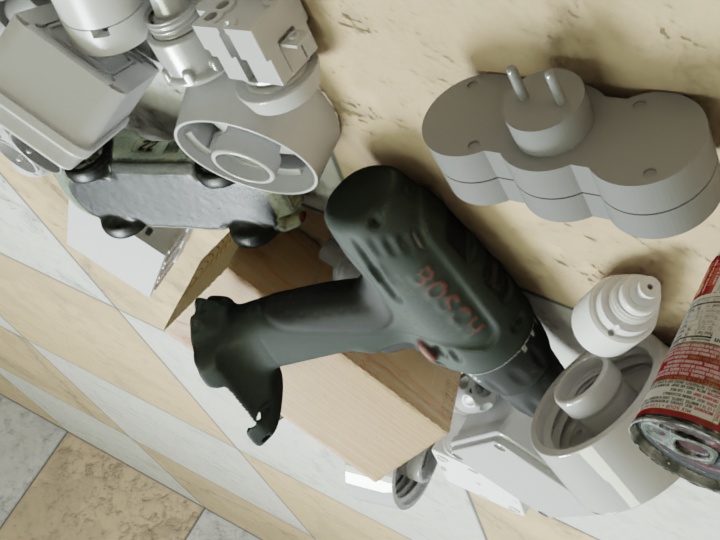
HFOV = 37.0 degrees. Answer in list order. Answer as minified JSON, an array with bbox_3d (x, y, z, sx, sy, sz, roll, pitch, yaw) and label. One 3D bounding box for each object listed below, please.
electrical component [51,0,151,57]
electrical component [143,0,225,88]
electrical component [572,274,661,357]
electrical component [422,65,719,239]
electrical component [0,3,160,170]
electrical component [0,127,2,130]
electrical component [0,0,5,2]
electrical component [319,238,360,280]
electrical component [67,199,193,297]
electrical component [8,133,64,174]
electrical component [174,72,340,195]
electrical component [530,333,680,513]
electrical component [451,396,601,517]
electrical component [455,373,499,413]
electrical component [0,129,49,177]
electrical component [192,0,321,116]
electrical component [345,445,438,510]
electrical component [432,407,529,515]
[{"bbox_3d":[-0.144,-0.154,0.594,0.055,0.055,0.047,22,154,24],"label":"electrical component"},{"bbox_3d":[-0.097,-0.134,0.586,0.048,0.048,0.062,15,147,38],"label":"electrical component"},{"bbox_3d":[0.147,0.022,0.598,0.040,0.040,0.078,31,159,3],"label":"electrical component"},{"bbox_3d":[0.086,-0.063,0.474,0.138,0.052,0.073,15,153,38],"label":"electrical component"},{"bbox_3d":[-0.177,-0.113,0.650,0.078,0.057,0.113,36,-164,-10],"label":"electrical component"},{"bbox_3d":[-0.270,-0.144,0.785,0.062,0.061,0.096,41,158,-21],"label":"electrical component"},{"bbox_3d":[-0.241,-0.187,0.675,0.078,0.040,0.040,8,149,48],"label":"electrical component"},{"bbox_3d":[0.000,0.000,0.756,0.062,0.048,0.048,32,161,20],"label":"electrical component"},{"bbox_3d":[-0.191,-0.042,0.905,0.089,0.061,0.150,34,160,-5],"label":"electrical component"},{"bbox_3d":[-0.211,-0.120,0.733,0.044,0.077,0.079,12,151,43],"label":"electrical component"},{"bbox_3d":[-0.061,-0.089,0.643,0.099,0.064,0.099,16,163,5],"label":"electrical component"},{"bbox_3d":[0.151,0.084,0.646,0.060,0.108,0.108,44,157,-14],"label":"electrical component"},{"bbox_3d":[0.144,0.147,0.867,0.109,0.056,0.109,34,160,-6],"label":"electrical component"},{"bbox_3d":[0.089,0.099,0.867,0.035,0.035,0.061,33,162,-3],"label":"electrical component"},{"bbox_3d":[-0.286,-0.119,0.889,0.079,0.044,0.077,33,160,-3],"label":"electrical component"},{"bbox_3d":[-0.050,-0.115,0.561,0.066,0.048,0.055,15,146,38],"label":"electrical component"},{"bbox_3d":[0.039,0.172,1.009,0.060,0.108,0.108,13,153,28],"label":"electrical component"},{"bbox_3d":[0.118,0.175,0.978,0.100,0.048,0.099,21,158,26],"label":"electrical component"}]
